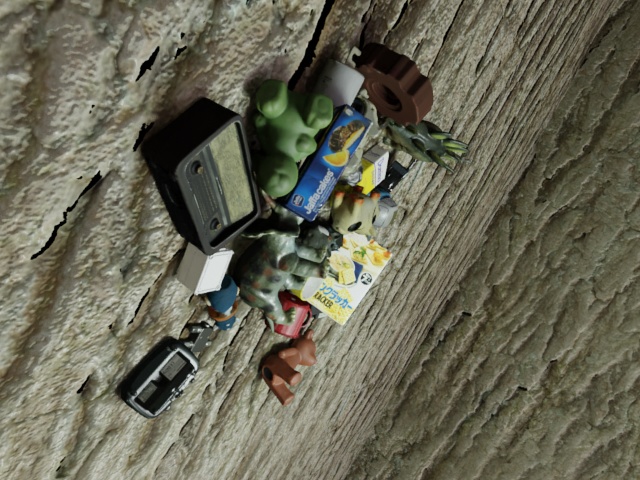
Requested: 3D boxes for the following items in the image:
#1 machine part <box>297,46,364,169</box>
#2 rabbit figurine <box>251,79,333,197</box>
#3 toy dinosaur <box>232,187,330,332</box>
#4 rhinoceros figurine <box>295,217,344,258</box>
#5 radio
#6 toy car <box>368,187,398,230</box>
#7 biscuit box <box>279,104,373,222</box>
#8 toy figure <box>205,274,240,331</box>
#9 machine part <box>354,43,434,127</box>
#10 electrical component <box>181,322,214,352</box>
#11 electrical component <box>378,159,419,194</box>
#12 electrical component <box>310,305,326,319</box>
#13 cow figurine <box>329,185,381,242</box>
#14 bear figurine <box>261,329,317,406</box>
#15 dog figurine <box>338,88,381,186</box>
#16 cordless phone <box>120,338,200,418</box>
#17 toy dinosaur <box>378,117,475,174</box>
[{"bbox_3d":[0.009,-0.236,0.976,0.243,0.079,0.079,-61,155,10],"label":"machine part"},{"bbox_3d":[-0.069,-0.148,0.873,0.159,0.121,0.170,150,-45,-68],"label":"rabbit figurine"},{"bbox_3d":[-0.104,0.059,1.062,0.131,0.192,0.404,-82,-162,-50],"label":"toy dinosaur"},{"bbox_3d":[-0.002,-0.004,1.191,0.073,0.112,0.190,-59,163,8],"label":"rhinoceros figurine"},{"bbox_3d":[-0.171,-0.087,0.822,0.131,0.073,0.229,-45,152,-26],"label":"radio"},{"bbox_3d":[0.147,-0.076,1.391,0.161,0.103,0.109,-11,130,-55],"label":"toy car"},{"bbox_3d":[0.008,-0.130,0.919,0.202,0.059,0.063,-60,-163,-1],"label":"biscuit box"},{"bbox_3d":[-0.190,0.125,1.060,0.154,0.064,0.058,99,-4,-50],"label":"toy figure"},{"bbox_3d":[0.138,-0.295,1.039,0.056,0.180,0.179,-52,155,-8],"label":"machine part"},{"bbox_3d":[-0.244,0.195,1.086,0.063,0.021,0.094,-59,155,3],"label":"electrical component"},{"bbox_3d":[0.201,-0.178,1.380,0.119,0.048,0.075,-51,180,17],"label":"electrical component"},{"bbox_3d":[0.008,0.144,1.418,0.115,0.058,0.134,-5,126,-38],"label":"electrical component"},{"bbox_3d":[0.085,-0.055,1.204,0.195,0.086,0.127,-21,132,-62],"label":"cow figurine"},{"bbox_3d":[-0.063,0.338,1.469,0.196,0.132,0.120,-18,136,-46],"label":"bear figurine"},{"bbox_3d":[0.064,-0.207,1.113,0.172,0.121,0.190,-55,170,1],"label":"dog figurine"},{"bbox_3d":[-0.295,0.282,1.051,0.146,0.089,0.184,-49,165,-20],"label":"cordless phone"},{"bbox_3d":[0.249,-0.233,1.278,0.471,0.199,0.105,-5,127,-58],"label":"toy dinosaur"}]
